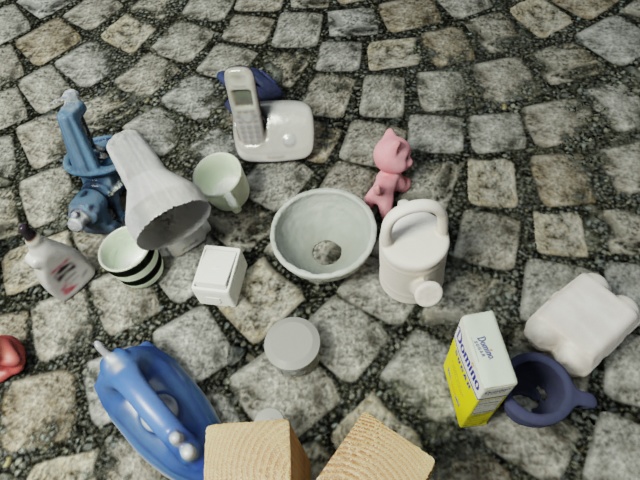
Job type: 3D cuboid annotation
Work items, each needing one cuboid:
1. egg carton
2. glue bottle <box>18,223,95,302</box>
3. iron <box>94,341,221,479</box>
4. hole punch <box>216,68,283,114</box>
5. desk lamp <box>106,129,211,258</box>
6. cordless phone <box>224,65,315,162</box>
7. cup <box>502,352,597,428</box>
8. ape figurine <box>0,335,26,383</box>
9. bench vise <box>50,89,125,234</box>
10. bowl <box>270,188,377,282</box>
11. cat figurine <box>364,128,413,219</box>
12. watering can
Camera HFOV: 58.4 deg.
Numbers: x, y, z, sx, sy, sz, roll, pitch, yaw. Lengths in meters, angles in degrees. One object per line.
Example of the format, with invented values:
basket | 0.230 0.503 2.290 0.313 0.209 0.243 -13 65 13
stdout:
egg carton | 0.365 0.116 0.800 0.150 0.069 0.107 -37 62 -16
glue bottle | -0.414 0.027 0.881 0.037 0.173 0.078 29 66 22
iron | -0.204 0.232 0.749 0.257 0.142 0.119 38 69 25
hole punch | -0.131 -0.286 1.092 0.101 0.091 0.108 -35 61 -15
desk lamp | -0.249 -0.058 0.891 0.118 0.214 0.202 -31 60 -13
cordless phone | -0.087 -0.222 0.992 0.147 0.185 0.094 -4 58 4
cup | 0.284 0.206 0.738 0.117 0.095 0.092 9 60 12
ape figurine | -0.483 0.170 0.848 0.077 0.092 0.076 10 60 13
bench vise | -0.369 -0.123 0.941 0.121 0.220 0.207 -14 58 -2
bowl | 0.008 0.003 0.906 0.167 0.075 0.167 -3 58 5
cat figurine | 0.112 -0.115 0.943 0.067 0.118 0.128 18 62 17
watering can | 0.138 0.012 0.816 0.101 0.194 0.172 -28 59 -11
